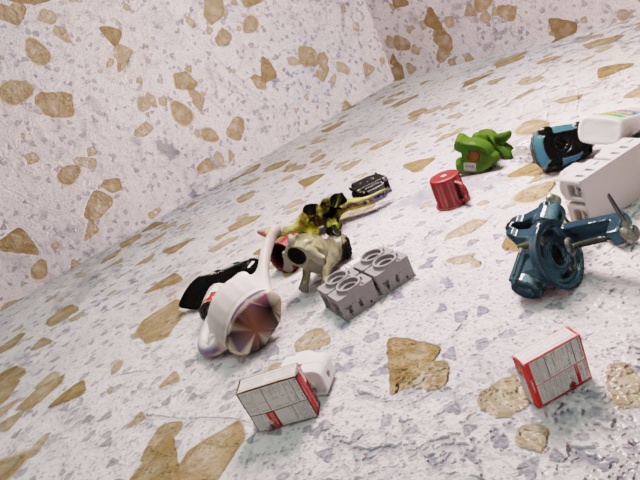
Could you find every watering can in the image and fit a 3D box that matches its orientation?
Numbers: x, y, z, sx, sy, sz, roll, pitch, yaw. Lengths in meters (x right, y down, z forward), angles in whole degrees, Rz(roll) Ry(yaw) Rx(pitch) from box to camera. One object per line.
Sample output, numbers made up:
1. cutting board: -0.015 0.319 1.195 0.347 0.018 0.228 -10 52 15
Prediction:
1. watering can: -0.159 0.121 1.170 0.350 0.102 0.226 -57 32 -9

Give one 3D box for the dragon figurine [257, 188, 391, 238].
1. dragon figurine: 0.005 -0.081 1.602 0.412 0.121 0.243 -21 10 -14
